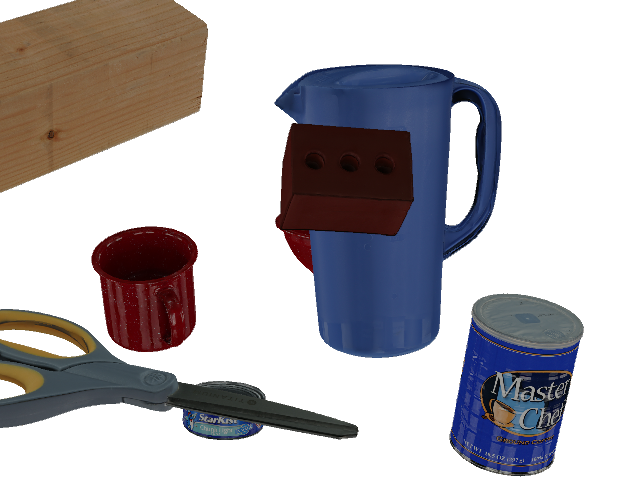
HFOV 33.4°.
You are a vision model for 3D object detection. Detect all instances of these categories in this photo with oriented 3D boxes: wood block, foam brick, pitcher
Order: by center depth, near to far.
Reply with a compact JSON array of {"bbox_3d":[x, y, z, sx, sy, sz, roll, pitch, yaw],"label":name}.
[{"bbox_3d":[0.015,-0.038,0.678,0.078,0.053,0.051,3,-25,-7],"label":"foam brick"},{"bbox_3d":[-0.198,-0.127,0.856,0.090,0.091,0.205,37,46,27],"label":"wood block"},{"bbox_3d":[0.059,-0.028,0.919,0.149,0.243,0.144,14,24,42],"label":"pitcher"}]

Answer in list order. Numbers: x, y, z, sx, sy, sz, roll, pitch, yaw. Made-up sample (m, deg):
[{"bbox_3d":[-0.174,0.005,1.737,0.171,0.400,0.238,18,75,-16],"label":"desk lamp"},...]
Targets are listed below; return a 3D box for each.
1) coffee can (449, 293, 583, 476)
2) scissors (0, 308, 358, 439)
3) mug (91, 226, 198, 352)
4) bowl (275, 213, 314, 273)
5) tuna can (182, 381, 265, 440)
[{"bbox_3d":[0.183,0.134,1.008,0.103,0.140,0.103,6,22,-3],"label":"coffee can"},{"bbox_3d":[-0.093,0.074,0.485,0.202,0.016,0.096,17,28,25],"label":"scissors"},{"bbox_3d":[-0.148,0.051,0.948,0.093,0.081,0.117,-19,37,-27],"label":"mug"},{"bbox_3d":[0.034,0.003,1.106,0.162,0.055,0.162,-1,16,0],"label":"bowl"},{"bbox_3d":[-0.100,0.176,1.108,0.086,0.034,0.086,3,12,-1],"label":"tuna can"}]
